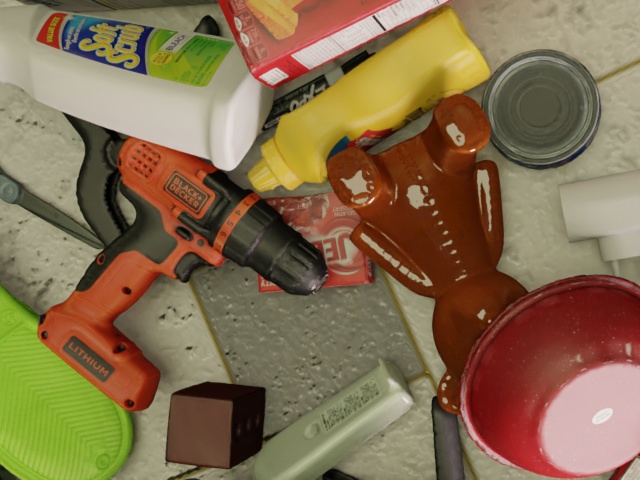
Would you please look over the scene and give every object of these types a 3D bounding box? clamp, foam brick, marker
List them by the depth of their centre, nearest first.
[{"bbox_3d":[0.081,0.214,0.800,0.120,0.039,0.171,-29,85,24],"label":"clamp"},{"bbox_3d":[-0.079,0.140,0.819,0.051,0.078,0.053,5,92,16],"label":"foam brick"},{"bbox_3d":[-0.008,-0.113,0.828,0.121,0.020,0.020,-27,84,13],"label":"marker"},{"bbox_3d":[-0.163,-0.075,0.858,0.165,0.036,0.210,2,92,11],"label":"clamp"}]

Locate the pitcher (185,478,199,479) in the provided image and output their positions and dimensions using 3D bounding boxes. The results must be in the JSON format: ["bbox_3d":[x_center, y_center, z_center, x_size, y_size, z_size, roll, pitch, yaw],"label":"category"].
[{"bbox_3d":[0.002,0.241,0.738,0.243,0.149,0.145,0,115,19],"label":"pitcher"}]

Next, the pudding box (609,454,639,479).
[{"bbox_3d":[0.245,0.216,0.757,0.113,0.039,0.090,35,98,13],"label":"pudding box"}]

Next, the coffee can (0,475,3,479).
[{"bbox_3d":[-0.313,0.201,0.866,0.103,0.102,0.140,-30,83,13],"label":"coffee can"}]

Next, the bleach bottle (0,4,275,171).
[{"bbox_3d":[-0.165,-0.125,0.792,0.251,0.102,0.068,14,132,12],"label":"bleach bottle"}]

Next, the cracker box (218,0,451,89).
[{"bbox_3d":[0.021,-0.221,0.698,0.214,0.072,0.164,-25,84,13],"label":"cracker box"}]

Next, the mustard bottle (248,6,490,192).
[{"bbox_3d":[0.029,-0.093,0.779,0.192,0.096,0.058,-32,84,13],"label":"mustard bottle"}]

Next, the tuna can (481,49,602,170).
[{"bbox_3d":[0.161,-0.095,0.777,0.086,0.033,0.086,0,90,14],"label":"tuna can"}]

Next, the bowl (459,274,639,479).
[{"bbox_3d":[0.179,0.106,0.721,0.162,0.055,0.162,-6,117,-12],"label":"bowl"}]

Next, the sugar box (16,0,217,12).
[{"bbox_3d":[-0.153,-0.208,0.826,0.176,0.093,0.048,2,91,14],"label":"sugar box"}]

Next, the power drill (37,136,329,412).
[{"bbox_3d":[-0.110,0.034,0.807,0.184,0.057,0.188,37,96,10],"label":"power drill"}]

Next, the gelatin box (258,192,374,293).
[{"bbox_3d":[-0.005,0.001,0.823,0.089,0.030,0.073,-5,90,15],"label":"gelatin box"}]

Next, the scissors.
[{"bbox_3d":[-0.276,-0.031,0.899,0.202,0.016,0.096,45,102,10],"label":"scissors"}]
